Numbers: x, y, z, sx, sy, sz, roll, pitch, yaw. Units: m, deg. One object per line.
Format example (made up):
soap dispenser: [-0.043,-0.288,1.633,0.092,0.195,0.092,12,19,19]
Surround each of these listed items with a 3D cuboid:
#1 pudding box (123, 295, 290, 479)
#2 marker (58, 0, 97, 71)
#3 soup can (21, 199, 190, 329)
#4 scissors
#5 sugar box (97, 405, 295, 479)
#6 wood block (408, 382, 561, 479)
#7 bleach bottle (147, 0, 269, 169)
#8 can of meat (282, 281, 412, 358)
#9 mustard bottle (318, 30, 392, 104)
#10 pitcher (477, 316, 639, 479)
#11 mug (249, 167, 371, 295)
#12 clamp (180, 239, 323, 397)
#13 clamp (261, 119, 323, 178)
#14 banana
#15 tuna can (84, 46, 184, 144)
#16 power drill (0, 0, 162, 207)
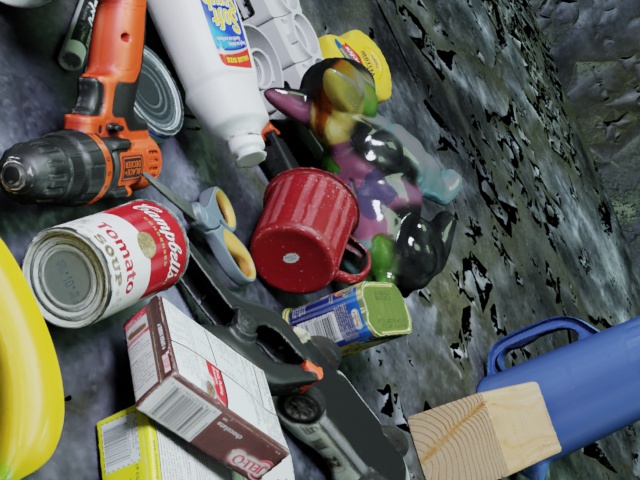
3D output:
pudding box: [-0.076,0.099,0.713,0.113,0.039,0.090,43,12,-33]
marker: [-0.185,-0.177,0.843,0.020,0.020,0.121,48,30,-36]
soup can: [-0.141,0.014,0.708,0.068,0.069,0.102,66,25,-2]
scissors: [-0.099,-0.031,0.852,0.201,0.016,0.096,56,15,-53]
sugar box: [-0.075,0.177,0.726,0.176,0.048,0.093,37,35,-53]
wood block: [0.186,0.216,1.178,0.205,0.091,0.090,8,62,-62]
bleach bottle: [-0.098,-0.174,0.928,0.102,0.068,0.251,16,48,-60]
can of meat: [0.027,0.076,0.979,0.102,0.084,0.057,5,65,-63]
mustard bottle: [0.025,-0.194,1.250,0.096,0.058,0.191,66,24,-4]
pitcher: [0.321,0.175,1.309,0.149,0.243,0.144,53,27,-12]
mug: [-0.006,0.001,0.961,0.117,0.093,0.081,33,39,-11]
clamp: [-0.071,0.061,0.820,0.171,0.039,0.120,31,44,-33]
clamp: [-0.003,-0.052,1.091,0.209,0.036,0.164,33,42,-52]
banana: [-0.188,0.051,0.614,0.069,0.037,0.198,1,68,-66]
tuna can: [-0.147,-0.115,0.850,0.086,0.034,0.086,46,32,-39]
power drill: [-0.155,-0.116,0.714,0.184,0.057,0.188,-28,126,-75]
